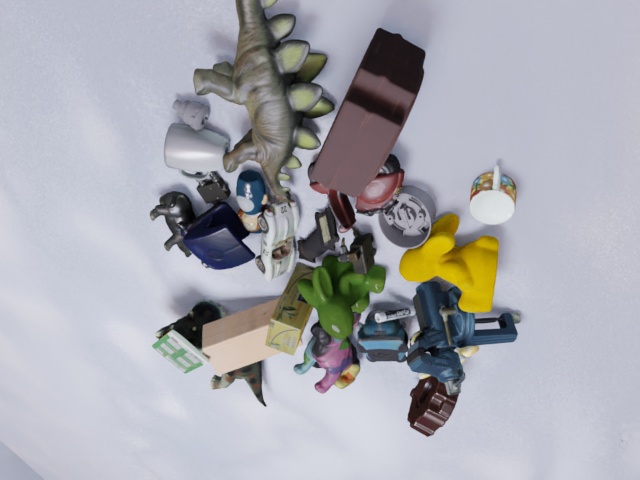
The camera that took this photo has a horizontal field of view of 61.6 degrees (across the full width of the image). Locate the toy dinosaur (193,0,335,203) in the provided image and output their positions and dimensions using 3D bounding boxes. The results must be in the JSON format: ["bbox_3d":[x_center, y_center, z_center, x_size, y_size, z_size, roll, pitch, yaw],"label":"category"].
[{"bbox_3d":[-0.085,-0.245,0.841,0.199,0.105,0.470,-1,131,14],"label":"toy dinosaur"}]

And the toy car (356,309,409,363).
[{"bbox_3d":[0.139,0.201,1.150,0.109,0.103,0.161,-2,155,15],"label":"toy car"}]

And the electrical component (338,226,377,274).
[{"bbox_3d":[0.073,0.020,1.020,0.045,0.102,0.078,1,121,25],"label":"electrical component"}]

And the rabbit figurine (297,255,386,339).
[{"bbox_3d":[0.041,0.108,1.058,0.159,0.170,0.121,36,133,-13],"label":"rabbit figurine"}]

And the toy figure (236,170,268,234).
[{"bbox_3d":[-0.133,-0.065,1.051,0.064,0.058,0.154,44,149,36],"label":"toy figure"}]

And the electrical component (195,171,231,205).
[{"bbox_3d":[-0.210,-0.099,1.072,0.063,0.021,0.093,-10,126,28],"label":"electrical component"}]

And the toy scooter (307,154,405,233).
[{"bbox_3d":[0.065,-0.076,0.930,0.184,0.075,0.135,0,109,33],"label":"toy scooter"}]

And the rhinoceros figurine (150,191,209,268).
[{"bbox_3d":[-0.276,-0.021,1.140,0.112,0.073,0.190,-12,124,17],"label":"rhinoceros figurine"}]

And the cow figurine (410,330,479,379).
[{"bbox_3d":[0.258,0.220,1.123,0.068,0.167,0.098,-44,64,45],"label":"cow figurine"}]

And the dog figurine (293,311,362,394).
[{"bbox_3d":[0.041,0.230,1.218,0.109,0.191,0.219,39,117,37],"label":"dog figurine"}]

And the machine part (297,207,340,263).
[{"bbox_3d":[-0.002,-0.003,1.050,0.039,0.084,0.139,-5,155,-30],"label":"machine part"}]

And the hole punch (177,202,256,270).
[{"bbox_3d":[-0.201,0.005,1.071,0.116,0.092,0.142,-34,134,6],"label":"hole punch"}]

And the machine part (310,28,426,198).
[{"bbox_3d":[0.069,-0.176,0.765,0.087,0.201,0.201,25,135,-6],"label":"machine part"}]

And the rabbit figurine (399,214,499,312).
[{"bbox_3d":[0.227,0.043,0.963,0.173,0.122,0.162,5,127,18],"label":"rabbit figurine"}]

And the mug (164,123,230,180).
[{"bbox_3d":[-0.222,-0.154,0.986,0.107,0.081,0.109,9,128,2],"label":"mug"}]

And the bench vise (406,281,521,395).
[{"bbox_3d":[0.283,0.180,1.030,0.241,0.224,0.128,-2,141,-14],"label":"bench vise"}]

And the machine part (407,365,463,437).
[{"bbox_3d":[0.253,0.342,1.193,0.056,0.179,0.179,26,135,0],"label":"machine part"}]

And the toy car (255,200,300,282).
[{"bbox_3d":[-0.083,0.002,1.069,0.056,0.073,0.201,44,144,29],"label":"toy car"}]

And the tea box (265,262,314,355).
[{"bbox_3d":[-0.051,0.142,1.125,0.068,0.170,0.098,19,136,5],"label":"tea box"}]

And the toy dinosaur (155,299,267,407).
[{"bbox_3d":[-0.231,0.292,1.380,0.404,0.131,0.192,39,134,-23],"label":"toy dinosaur"}]
